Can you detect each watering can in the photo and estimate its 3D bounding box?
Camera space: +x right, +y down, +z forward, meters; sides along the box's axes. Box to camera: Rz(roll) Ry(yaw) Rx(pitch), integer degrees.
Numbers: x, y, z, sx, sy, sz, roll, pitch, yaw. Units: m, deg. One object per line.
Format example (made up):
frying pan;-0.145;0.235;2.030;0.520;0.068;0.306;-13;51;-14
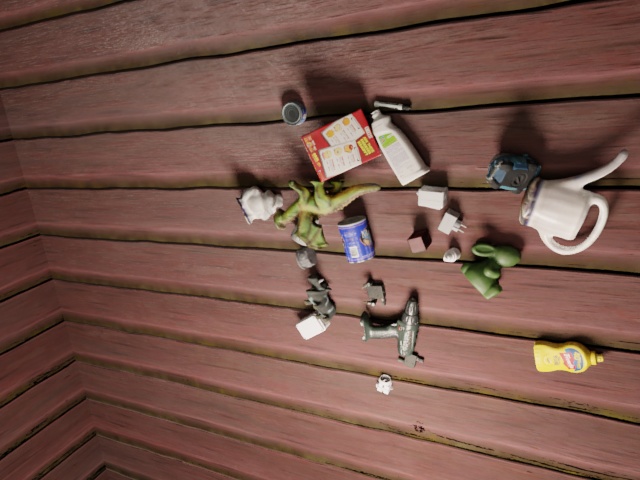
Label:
watering can;0.691;-0.118;1.435;0.225;0.106;0.340;20;124;20

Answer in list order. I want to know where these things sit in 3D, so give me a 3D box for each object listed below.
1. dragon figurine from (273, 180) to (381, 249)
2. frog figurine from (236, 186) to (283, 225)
dragon figurine;0.005;-0.089;1.771;0.411;0.122;0.242;7;92;29
frog figurine;-0.222;-0.144;1.947;0.160;0.122;0.138;-24;87;-3
